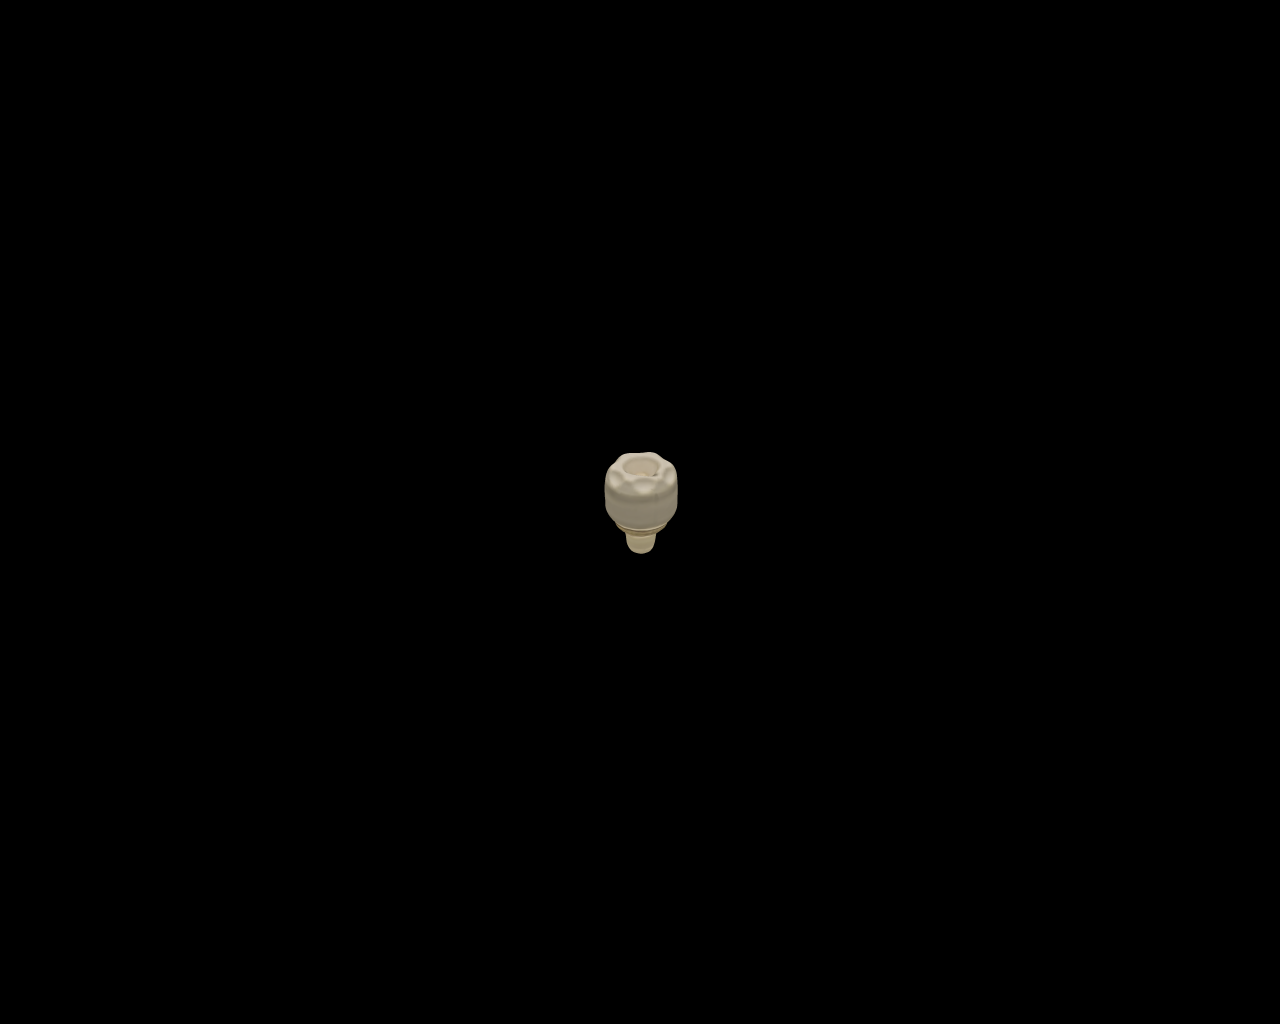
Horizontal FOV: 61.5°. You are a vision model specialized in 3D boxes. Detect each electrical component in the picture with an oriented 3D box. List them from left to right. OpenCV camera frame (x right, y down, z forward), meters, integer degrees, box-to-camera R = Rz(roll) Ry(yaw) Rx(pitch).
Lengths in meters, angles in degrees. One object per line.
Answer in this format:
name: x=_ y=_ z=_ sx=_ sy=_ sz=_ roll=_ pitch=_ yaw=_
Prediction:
electrical component: x=0.001 y=-0.003 z=0.650 sx=0.043 sy=0.062 sz=0.043 roll=0 pitch=32 yaw=0
